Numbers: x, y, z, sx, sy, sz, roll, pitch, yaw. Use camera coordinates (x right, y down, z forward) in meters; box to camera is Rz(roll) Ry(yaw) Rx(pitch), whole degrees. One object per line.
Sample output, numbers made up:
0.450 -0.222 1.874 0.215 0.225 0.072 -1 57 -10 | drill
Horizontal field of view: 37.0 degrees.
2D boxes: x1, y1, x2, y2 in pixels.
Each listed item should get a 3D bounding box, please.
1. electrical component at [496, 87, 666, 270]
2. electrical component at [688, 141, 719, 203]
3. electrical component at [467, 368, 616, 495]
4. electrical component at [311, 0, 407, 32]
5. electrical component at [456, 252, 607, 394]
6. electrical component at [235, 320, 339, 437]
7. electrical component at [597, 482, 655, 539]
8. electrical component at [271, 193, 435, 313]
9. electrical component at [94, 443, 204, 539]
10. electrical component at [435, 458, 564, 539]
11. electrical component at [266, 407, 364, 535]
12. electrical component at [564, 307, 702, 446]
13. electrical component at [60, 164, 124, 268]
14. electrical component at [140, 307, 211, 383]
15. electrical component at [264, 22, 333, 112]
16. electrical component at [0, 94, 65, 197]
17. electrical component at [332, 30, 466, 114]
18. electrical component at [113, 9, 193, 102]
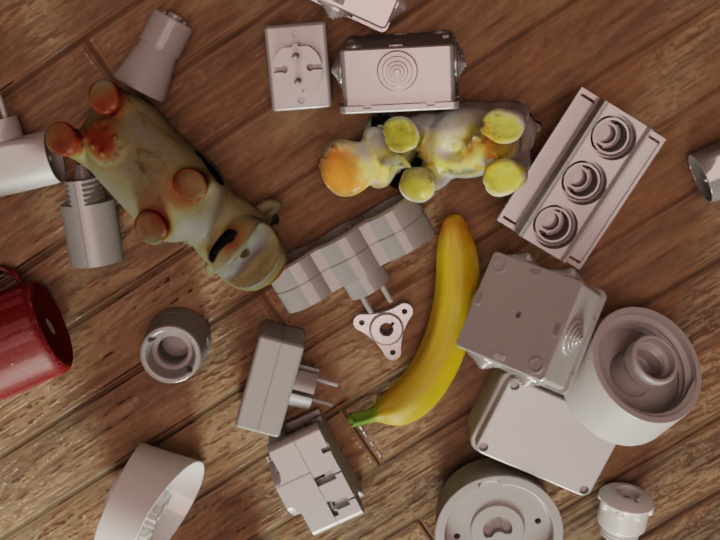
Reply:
0.173 -0.074 0.858 0.079 0.063 0.121 30 101 -7 | electrical component
0.317 -0.073 0.869 0.077 0.043 0.079 -24 102 5 | electrical component
0.156 0.132 0.910 0.113 0.057 0.078 24 102 -6 | electrical component
-0.002 -0.240 0.823 0.100 0.048 0.099 23 102 -6 | electrical component
0.134 0.040 0.853 0.100 0.048 0.099 21 87 35 | electrical component
-0.057 0.095 0.904 0.076 0.047 0.083 15 103 -5 | electrical component
0.229 0.220 0.940 0.048 0.048 0.062 6 110 -2 | electrical component
0.000 0.000 0.879 0.138 0.052 0.073 -29 102 6 | electrical component
-0.178 0.196 0.904 0.064 0.099 0.099 24 102 0 | electrical component
0.116 0.214 0.927 0.108 0.060 0.108 0 104 0 | electrical component
-0.041 0.174 0.921 0.056 0.050 0.089 -25 102 5 | electrical component
0.223 0.081 0.868 0.108 0.060 0.108 8 63 -16 | electrical component
-0.219 -0.046 0.870 0.043 0.043 0.081 -6 104 1 | electrical component
-0.154 0.063 0.895 0.055 0.047 0.055 0 103 -1 | electrical component
-0.047 -0.156 0.828 0.047 0.076 0.065 -4 104 0 | electrical component
-0.285 -0.099 0.856 0.077 0.043 0.079 -13 103 3 | electrical component
0.030 -0.152 0.819 0.100 0.099 0.048 -2 109 5 | electrical component
-0.159 -0.170 0.843 0.044 0.044 0.065 28 97 -7 | electrical component
